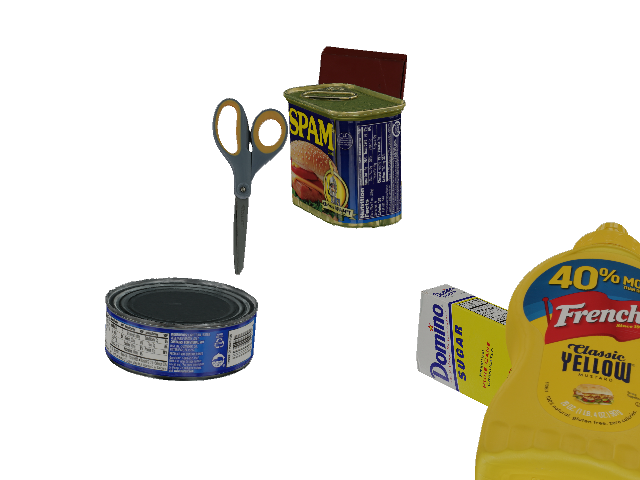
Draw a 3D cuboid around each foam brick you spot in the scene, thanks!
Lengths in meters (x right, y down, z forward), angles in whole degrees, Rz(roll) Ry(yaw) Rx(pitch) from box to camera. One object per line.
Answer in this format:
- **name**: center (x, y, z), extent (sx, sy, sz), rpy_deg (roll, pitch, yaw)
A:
- **foam brick**: center (0.038, -0.146, 0.976), extent (0.078, 0.051, 0.053), rpy_deg (7, 18, 5)

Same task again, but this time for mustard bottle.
- **mustard bottle**: center (0.142, 0.057, 0.549), extent (0.096, 0.058, 0.191), rpy_deg (8, 42, 14)

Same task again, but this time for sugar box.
- **sugar box**: center (0.170, 0.114, 1.054), extent (0.048, 0.093, 0.176), rpy_deg (-13, 23, -39)

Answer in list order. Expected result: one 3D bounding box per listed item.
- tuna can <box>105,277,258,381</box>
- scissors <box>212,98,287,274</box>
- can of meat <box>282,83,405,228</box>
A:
- **tuna can**: center (-0.079, 0.049, 0.606), extent (0.086, 0.034, 0.086), rpy_deg (5, 14, -1)
- **scissors**: center (-0.072, -0.068, 1.220), extent (0.096, 0.202, 0.016), rpy_deg (-11, -7, -13)
- **can of meat**: center (0.016, -0.061, 0.752), extent (0.057, 0.084, 0.102), rpy_deg (-11, 21, -25)
